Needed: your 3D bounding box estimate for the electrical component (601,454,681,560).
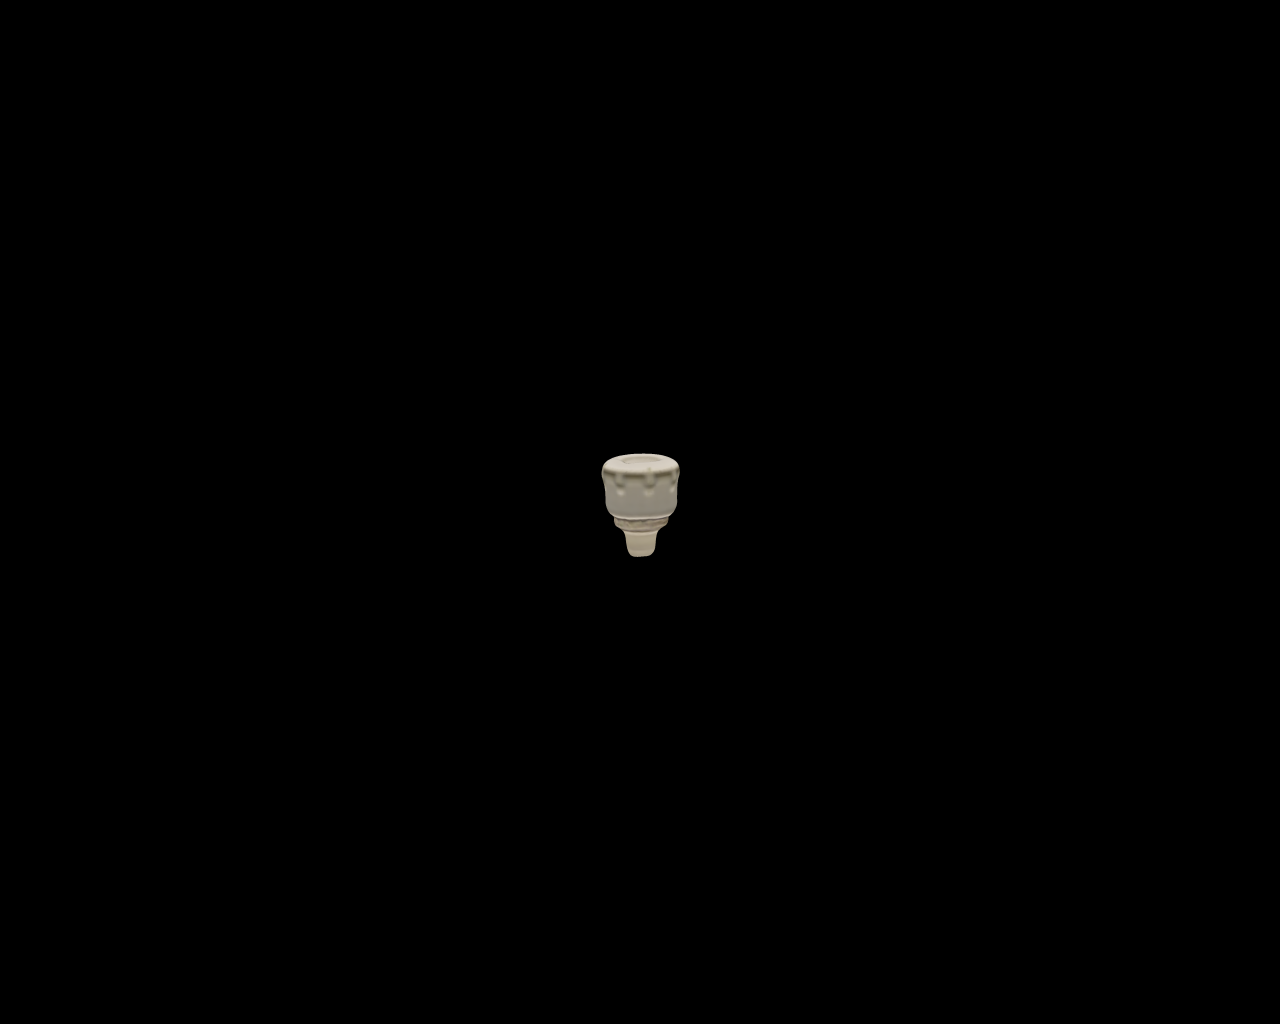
[{"bbox_3d":[0.001,-0.003,0.650,0.048,0.062,0.048,0,13,0],"label":"electrical component"}]
